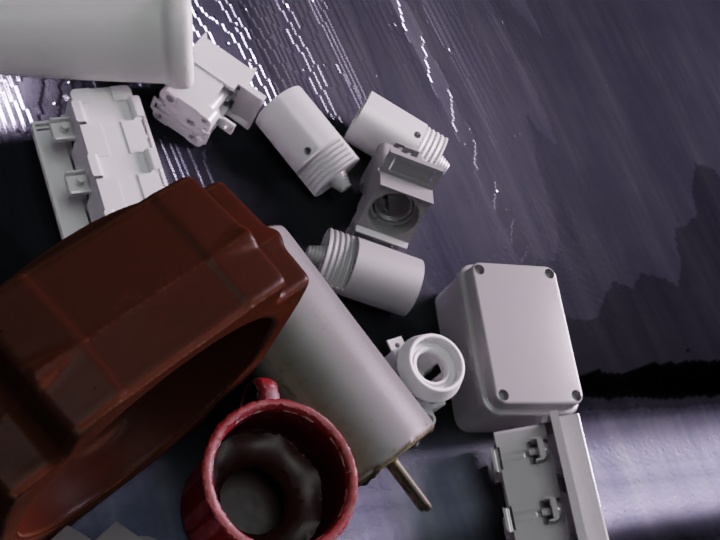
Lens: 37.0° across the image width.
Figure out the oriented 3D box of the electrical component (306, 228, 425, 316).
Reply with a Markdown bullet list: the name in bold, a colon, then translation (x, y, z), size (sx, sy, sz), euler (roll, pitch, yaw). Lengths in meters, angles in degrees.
- **electrical component**: translation (0.000, 0.000, 0.762), size (0.081, 0.043, 0.043), euler (19, 58, -14)

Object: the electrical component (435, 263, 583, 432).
- **electrical component**: translation (0.106, 0.055, 0.773), size (0.078, 0.057, 0.113), euler (3, 63, -23)

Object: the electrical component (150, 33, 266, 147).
- **electrical component**: translation (-0.114, -0.128, 0.778), size (0.081, 0.042, 0.063), euler (34, 57, -4)

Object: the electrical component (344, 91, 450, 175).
- **electrical component**: translation (0.033, -0.098, 0.828), size (0.081, 0.043, 0.043), euler (30, 56, -7)

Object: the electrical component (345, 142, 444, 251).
- **electrical component**: translation (0.024, -0.056, 0.788), size (0.042, 0.081, 0.063), euler (20, 36, -14)

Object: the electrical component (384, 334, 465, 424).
- **electrical component**: translation (0.041, 0.073, 0.735), size (0.048, 0.055, 0.066), euler (-16, 72, -30)

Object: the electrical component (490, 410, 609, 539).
- **electrical component**: translation (0.127, 0.165, 0.717), size (0.063, 0.078, 0.121), euler (-10, 66, 3)

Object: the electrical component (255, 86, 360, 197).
- **electrical component**: translation (-0.035, -0.091, 0.794), size (0.043, 0.043, 0.081), euler (-35, 82, -34)

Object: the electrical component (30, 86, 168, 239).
- **electrical component**: translation (-0.160, -0.055, 0.705), size (0.079, 0.063, 0.121), euler (-10, 69, -29)
